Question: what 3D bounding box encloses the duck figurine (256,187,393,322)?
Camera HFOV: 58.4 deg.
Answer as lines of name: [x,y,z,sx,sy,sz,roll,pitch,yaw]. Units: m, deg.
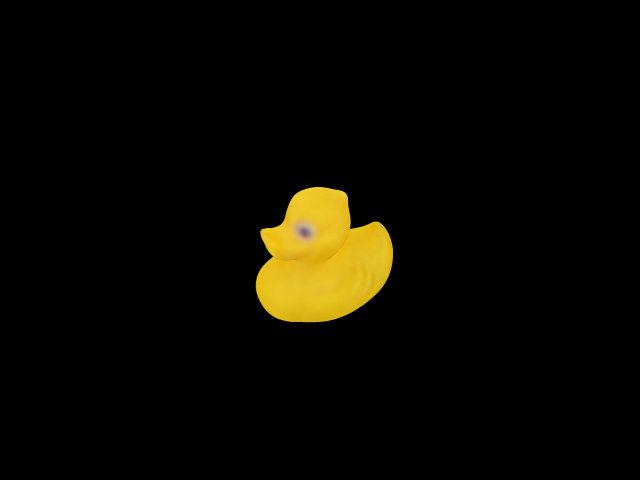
duck figurine: [0.004,0.001,0.400,0.105,0.086,0.077,-18,44,-19]
